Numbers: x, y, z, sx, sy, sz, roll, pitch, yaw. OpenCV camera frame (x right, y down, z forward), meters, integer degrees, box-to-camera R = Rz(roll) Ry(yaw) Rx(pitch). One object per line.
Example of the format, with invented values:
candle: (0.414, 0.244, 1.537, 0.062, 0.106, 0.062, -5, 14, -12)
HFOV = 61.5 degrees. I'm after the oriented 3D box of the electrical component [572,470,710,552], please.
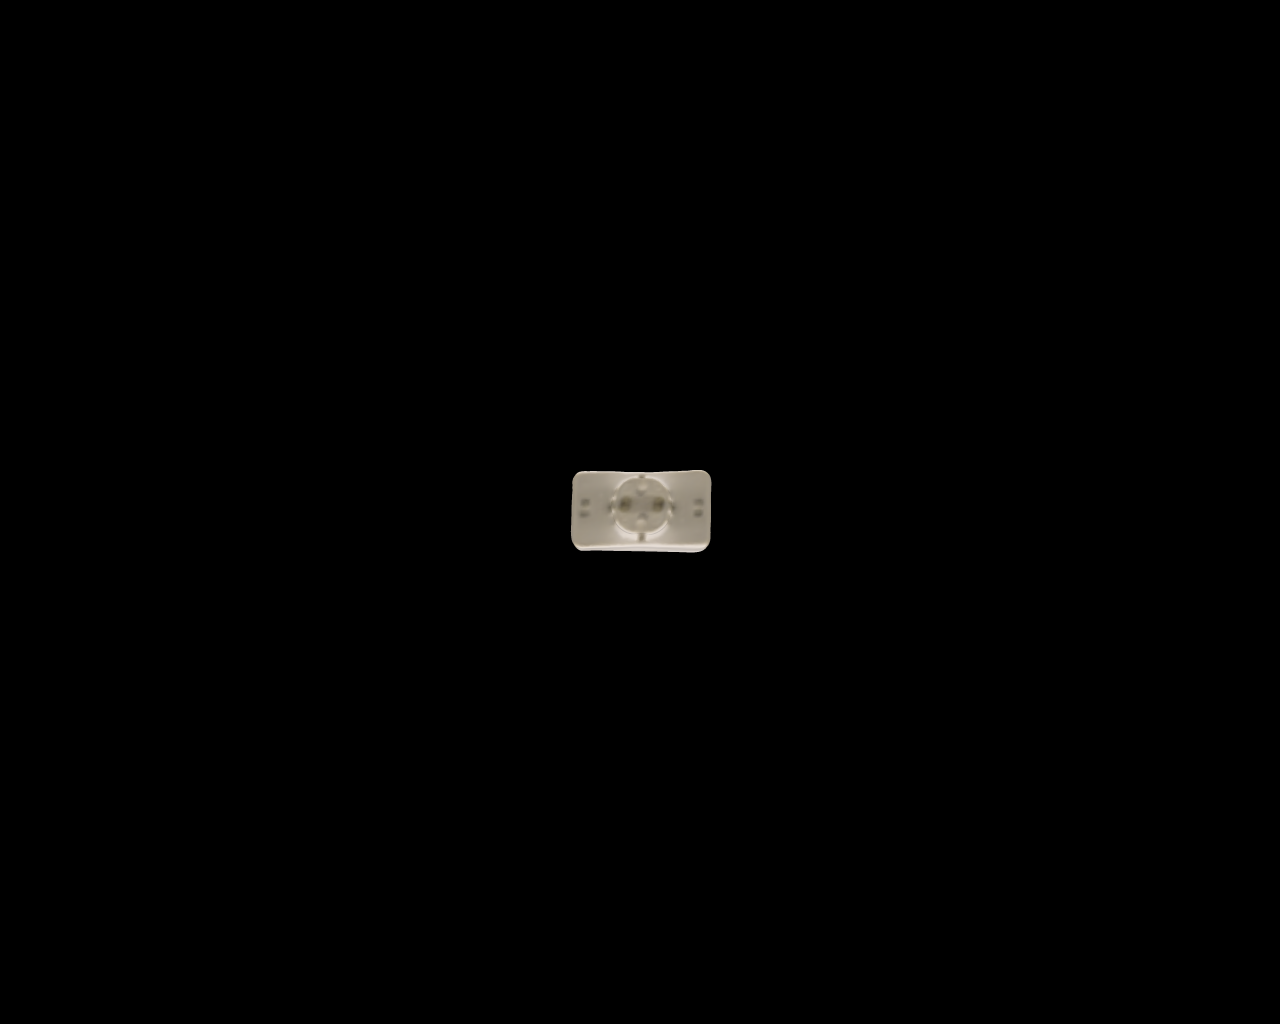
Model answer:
electrical component: (0.001, -0.003, 0.650, 0.083, 0.047, 0.075, 0, -7, 0)
